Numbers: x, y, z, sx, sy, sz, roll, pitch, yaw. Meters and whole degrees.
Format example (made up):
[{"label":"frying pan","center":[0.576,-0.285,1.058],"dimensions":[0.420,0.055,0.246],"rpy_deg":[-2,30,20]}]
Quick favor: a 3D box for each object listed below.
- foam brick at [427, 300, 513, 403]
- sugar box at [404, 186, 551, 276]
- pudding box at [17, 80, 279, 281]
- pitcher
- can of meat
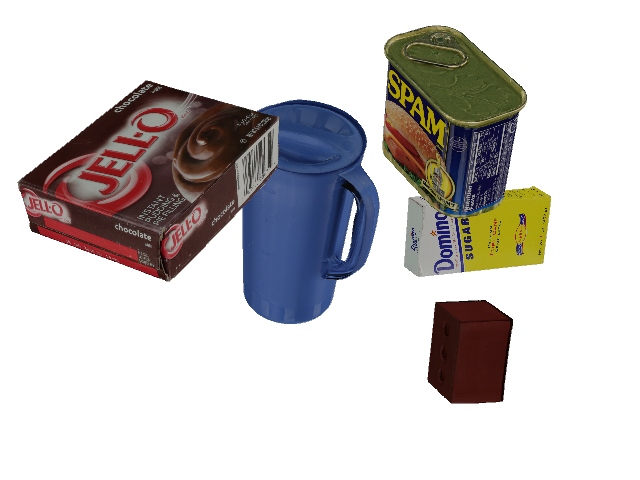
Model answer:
[{"label":"foam brick","center":[0.129,0.096,0.927],"dimensions":[0.051,0.078,0.053],"rpy_deg":[-2,17,-20]},{"label":"sugar box","center":[0.192,-0.011,1.304],"dimensions":[0.176,0.093,0.048],"rpy_deg":[-7,22,-21]},{"label":"pudding box","center":[-0.086,-0.035,0.561],"dimensions":[0.090,0.039,0.113],"rpy_deg":[19,42,22]},{"label":"pitcher","center":[-0.020,-0.019,1.186],"dimensions":[0.145,0.243,0.149],"rpy_deg":[2,41,-5]},{"label":"can of meat","center":[0.082,-0.075,0.690],"dimensions":[0.057,0.084,0.102],"rpy_deg":[-20,48,-20]}]
